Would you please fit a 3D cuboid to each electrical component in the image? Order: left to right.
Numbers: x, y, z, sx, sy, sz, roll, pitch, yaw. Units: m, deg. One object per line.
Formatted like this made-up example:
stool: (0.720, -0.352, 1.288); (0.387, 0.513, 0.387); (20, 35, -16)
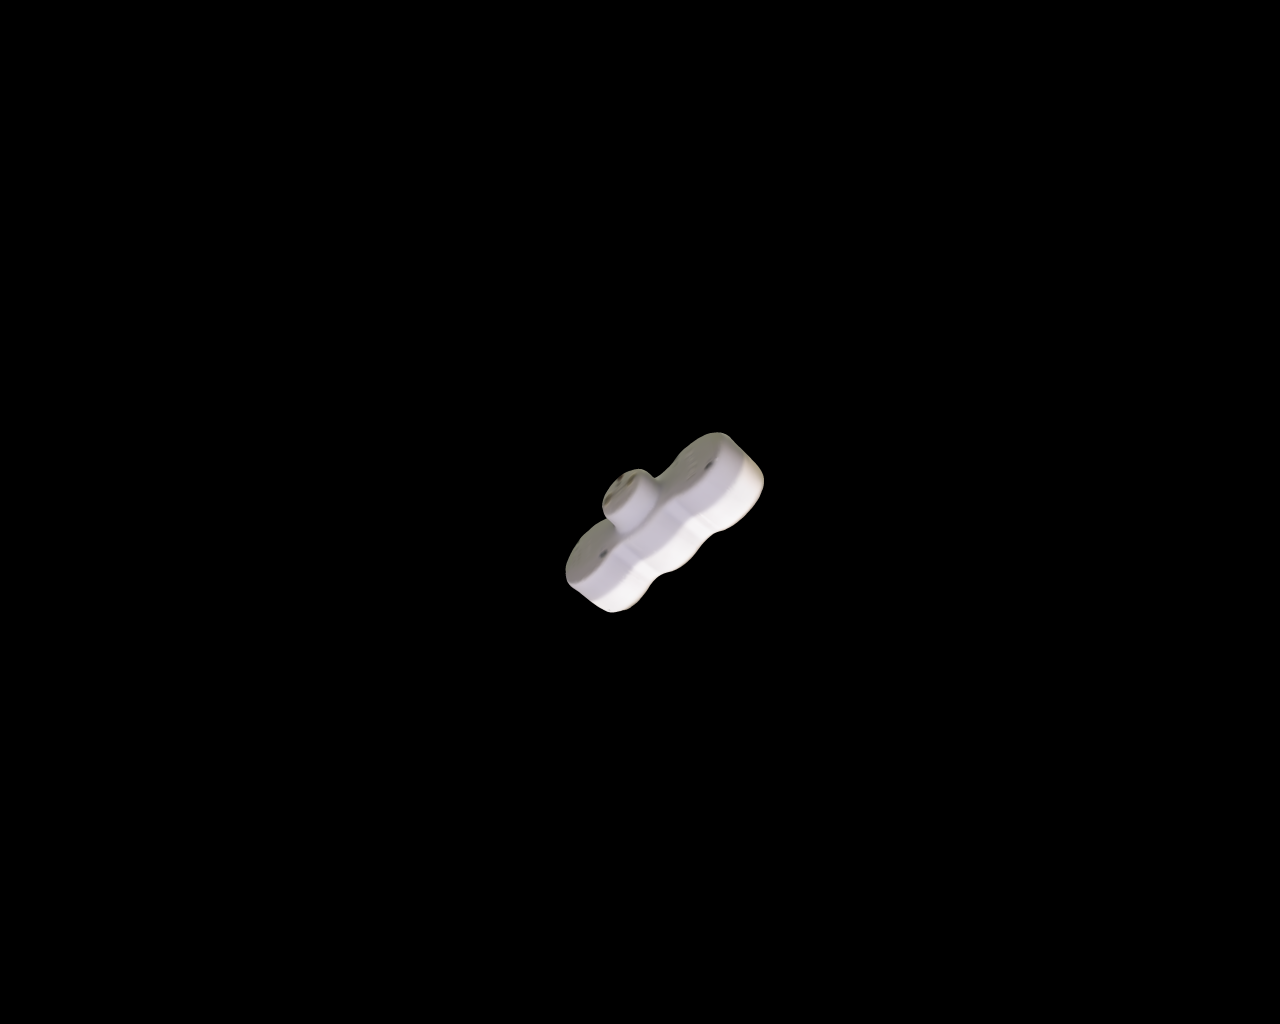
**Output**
electrical component: (0.001, -0.003, 0.650); (0.138, 0.073, 0.052); (-39, 24, 22)
